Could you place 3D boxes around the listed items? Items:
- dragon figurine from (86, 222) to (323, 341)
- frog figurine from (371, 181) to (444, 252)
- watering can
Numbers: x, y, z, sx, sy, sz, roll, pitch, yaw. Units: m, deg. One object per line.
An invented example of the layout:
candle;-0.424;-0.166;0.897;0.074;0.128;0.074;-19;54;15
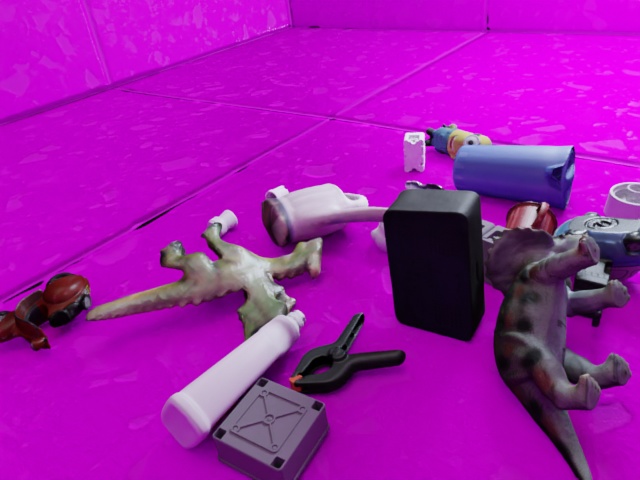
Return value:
dragon figurine;-0.161;0.092;0.897;0.245;0.119;0.416;31;48;35
frog figurine;0.187;-0.032;1.040;0.139;0.160;0.121;29;-8;42
watering can;0.003;-0.053;1.054;0.225;0.103;0.350;-16;15;-17
